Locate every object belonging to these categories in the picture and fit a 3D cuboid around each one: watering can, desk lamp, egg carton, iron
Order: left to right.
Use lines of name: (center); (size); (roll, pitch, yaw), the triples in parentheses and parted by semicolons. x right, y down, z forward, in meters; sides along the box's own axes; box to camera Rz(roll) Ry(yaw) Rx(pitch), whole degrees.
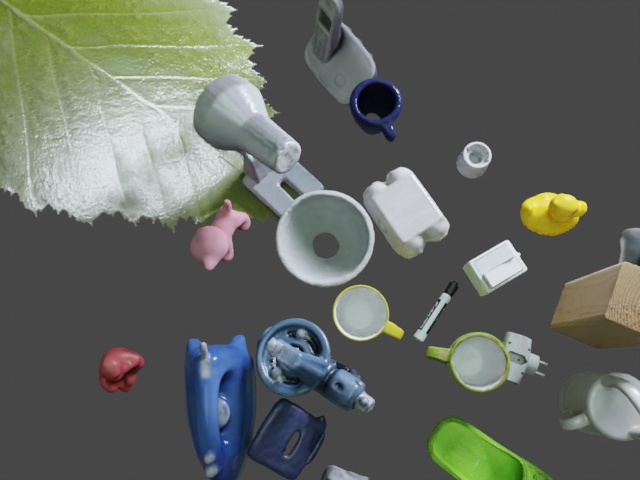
iron: (-0.164, 0.279, 0.895); (0.118, 0.141, 0.258); (-5, 77, 0)
desk lamp: (-0.096, -0.151, 0.952); (0.203, 0.213, 0.118); (42, 82, 10)
egg carton: (0.147, -0.047, 0.997); (0.107, 0.069, 0.150); (-33, 79, -6)
watering can: (0.450, 0.245, 0.861); (0.173, 0.194, 0.101); (-43, 80, -8)

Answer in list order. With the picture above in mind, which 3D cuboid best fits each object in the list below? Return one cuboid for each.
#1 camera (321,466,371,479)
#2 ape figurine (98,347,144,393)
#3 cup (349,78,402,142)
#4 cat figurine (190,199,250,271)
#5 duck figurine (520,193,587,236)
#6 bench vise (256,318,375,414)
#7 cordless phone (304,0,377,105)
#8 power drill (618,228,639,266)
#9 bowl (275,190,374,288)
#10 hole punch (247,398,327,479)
camera: (0.053, 0.438, 0.876); (0.143, 0.101, 0.137); (21, 79, 6)
ape figurine: (-0.333, 0.210, 0.939); (0.078, 0.092, 0.076); (-25, 78, -4)
cup: (0.103, -0.216, 1.022); (0.091, 0.095, 0.117); (-24, 78, -4)
cat figurine: (-0.176, -0.009, 0.971); (0.067, 0.118, 0.128); (22, 79, 6)
duck figurine: (0.403, -0.052, 0.983); (0.104, 0.086, 0.077); (3, 78, 2)
bench vise: (-0.007, 0.187, 0.872); (0.207, 0.220, 0.121); (14, 78, 5)
cordless phone: (0.037, -0.338, 1.004); (0.094, 0.185, 0.147); (-39, 79, -7)
power drill: (0.558, 0.004, 0.905); (0.075, 0.208, 0.230); (8, 78, 4)
bowl: (0.009, 0.004, 0.986); (0.167, 0.075, 0.167); (0, 78, 1)
hole punch: (-0.049, 0.315, 0.910); (0.101, 0.091, 0.109); (30, 80, 8)
